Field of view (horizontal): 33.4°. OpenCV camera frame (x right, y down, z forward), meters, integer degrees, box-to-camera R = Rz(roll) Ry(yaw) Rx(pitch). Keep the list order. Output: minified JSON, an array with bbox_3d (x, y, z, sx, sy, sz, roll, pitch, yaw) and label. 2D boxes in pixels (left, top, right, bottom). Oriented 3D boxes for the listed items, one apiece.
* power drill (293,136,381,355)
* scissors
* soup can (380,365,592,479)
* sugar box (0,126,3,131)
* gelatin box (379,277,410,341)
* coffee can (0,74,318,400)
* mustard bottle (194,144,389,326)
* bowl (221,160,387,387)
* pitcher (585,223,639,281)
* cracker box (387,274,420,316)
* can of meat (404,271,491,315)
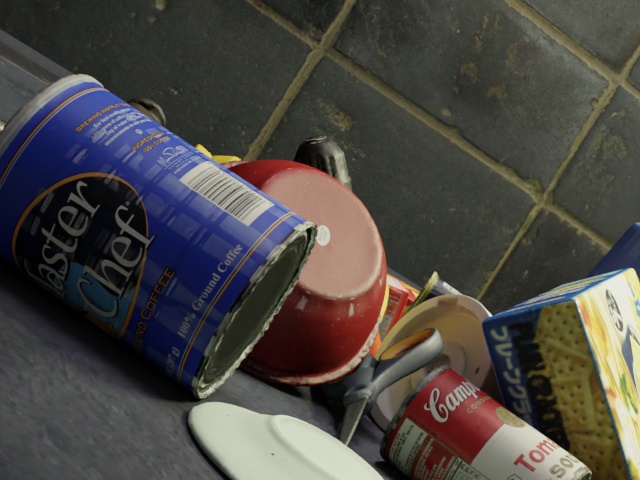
[{"bbox_3d":[-0.006,0.001,0.891,0.057,0.184,0.188,-11,11,-12],"label":"power drill"},{"bbox_3d":[0.041,0.088,0.650,0.202,0.096,0.016,-139,-156,-84],"label":"scissors"},{"bbox_3d":[0.094,0.129,0.613,0.102,0.068,0.068,35,4,26],"label":"soup can"},{"bbox_3d":[-0.181,-0.044,0.759,0.093,0.048,0.176,32,2,-8],"label":"sugar box"},{"bbox_3d":[0.051,0.071,0.988,0.030,0.073,0.089,21,5,-6],"label":"gelatin box"},{"bbox_3d":[-0.087,-0.002,0.529,0.140,0.103,0.102,33,3,9],"label":"coffee can"},{"bbox_3d":[-0.040,-0.003,0.743,0.191,0.058,0.096,40,23,-10],"label":"mustard bottle"},{"bbox_3d":[-0.014,0.007,0.668,0.161,0.055,0.162,18,53,-27],"label":"bowl"},{"bbox_3d":[0.259,0.106,0.982,0.145,0.243,0.149,34,10,-13],"label":"pitcher"},{"bbox_3d":[0.028,0.049,1.139,0.213,0.072,0.164,32,3,-4],"label":"cracker box"},{"bbox_3d":[0.115,0.095,1.026,0.084,0.102,0.057,35,4,6],"label":"can of meat"}]
